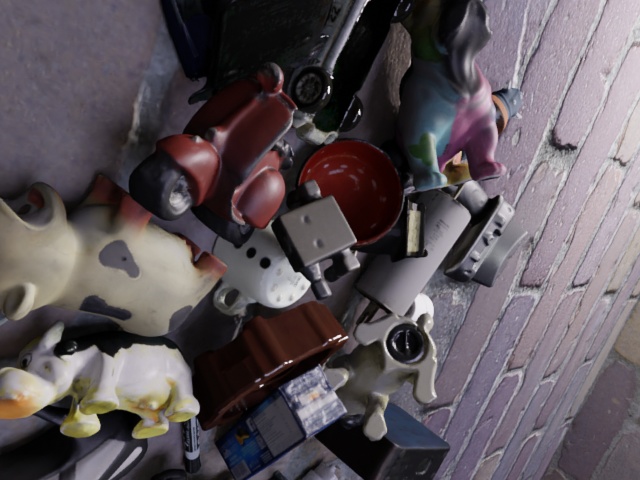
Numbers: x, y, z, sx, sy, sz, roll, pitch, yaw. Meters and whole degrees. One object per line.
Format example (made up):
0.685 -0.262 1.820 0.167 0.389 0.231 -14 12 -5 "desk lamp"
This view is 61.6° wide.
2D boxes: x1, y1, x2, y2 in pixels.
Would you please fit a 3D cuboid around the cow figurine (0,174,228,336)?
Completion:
-0.174 0.020 0.406 0.127 0.086 0.194 -58 143 -9 "cow figurine"

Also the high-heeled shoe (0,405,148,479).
-0.259 0.237 0.450 0.249 0.086 0.145 -52 139 -17 "high-heeled shoe"

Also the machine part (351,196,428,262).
0.071 -0.012 0.644 0.139 0.039 0.084 -2 98 -26 "machine part"

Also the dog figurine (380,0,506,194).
0.122 -0.162 0.579 0.108 0.191 0.219 -8 94 -12 "dog figurine"

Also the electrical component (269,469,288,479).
-0.056 0.383 0.773 0.048 0.075 0.119 -37 141 -25 "electrical component"

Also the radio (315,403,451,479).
0.107 0.321 0.858 0.229 0.131 0.073 27 92 -51 "radio"

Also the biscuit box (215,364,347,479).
-0.051 0.214 0.608 0.063 0.059 0.202 -19 158 -40 "biscuit box"

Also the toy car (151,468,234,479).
-0.137 0.324 0.629 0.053 0.089 0.202 -25 148 8 "toy car"

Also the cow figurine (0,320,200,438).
-0.186 0.107 0.448 0.068 0.098 0.167 -37 140 25 "cow figurine"

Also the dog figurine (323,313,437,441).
0.071 0.170 0.714 0.172 0.121 0.190 -32 171 -9 "dog figurine"

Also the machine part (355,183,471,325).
0.124 0.018 0.718 0.243 0.079 0.079 -53 141 -4 "machine part"

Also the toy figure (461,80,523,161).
0.215 -0.160 0.715 0.154 0.058 0.064 -40 144 -28 "toy figure"

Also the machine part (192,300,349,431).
-0.057 0.131 0.569 0.179 0.056 0.179 -30 161 -11 "machine part"

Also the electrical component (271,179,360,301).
-0.002 -0.002 0.497 0.078 0.102 0.045 -31 176 -28 "electrical component"

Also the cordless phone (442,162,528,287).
0.217 -0.022 0.807 0.184 0.089 0.146 37 86 -40 "cordless phone"

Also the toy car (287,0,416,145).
0.028 -0.184 0.502 0.073 0.056 0.201 14 104 -57 "toy car"

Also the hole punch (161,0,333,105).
-0.058 -0.179 0.405 0.142 0.092 0.115 -37 168 -27 "hole punch"

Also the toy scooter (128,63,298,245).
-0.063 -0.067 0.431 0.135 0.075 0.184 -53 167 2 "toy scooter"
